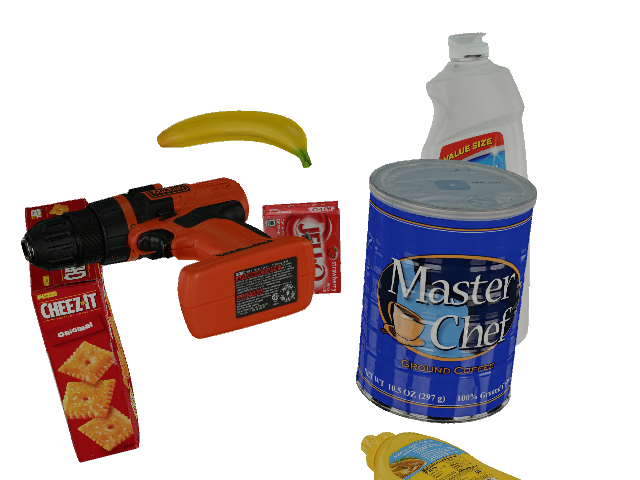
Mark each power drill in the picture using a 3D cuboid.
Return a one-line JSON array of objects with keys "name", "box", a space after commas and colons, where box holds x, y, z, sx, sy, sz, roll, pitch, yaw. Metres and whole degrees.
[{"name": "power drill", "box": [-0.106, 0.007, 0.782, 0.184, 0.057, 0.188, -16, 28, -29]}]

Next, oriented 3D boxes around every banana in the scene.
[{"name": "banana", "box": [-0.098, -0.131, 1.295, 0.198, 0.037, 0.069, 8, 40, 15]}]

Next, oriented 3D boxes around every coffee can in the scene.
[{"name": "coffee can", "box": [0.078, 0.029, 0.678, 0.103, 0.140, 0.103, 3, 21, -1]}]

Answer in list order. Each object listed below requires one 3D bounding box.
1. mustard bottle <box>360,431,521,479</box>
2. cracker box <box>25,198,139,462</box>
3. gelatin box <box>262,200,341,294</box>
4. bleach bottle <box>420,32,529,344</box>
[{"name": "mustard bottle", "box": [0.106, 0.222, 0.979, 0.096, 0.058, 0.192, -16, 24, -36]}, {"name": "cracker box", "box": [-0.241, 0.089, 1.085, 0.072, 0.214, 0.164, -12, 33, -11]}, {"name": "gelatin box", "box": [-0.018, 0.008, 1.019, 0.073, 0.089, 0.030, -2, 27, -4]}, {"name": "bleach bottle", "box": [0.117, -0.040, 0.869, 0.103, 0.251, 0.068, -1, 15, 16]}]
